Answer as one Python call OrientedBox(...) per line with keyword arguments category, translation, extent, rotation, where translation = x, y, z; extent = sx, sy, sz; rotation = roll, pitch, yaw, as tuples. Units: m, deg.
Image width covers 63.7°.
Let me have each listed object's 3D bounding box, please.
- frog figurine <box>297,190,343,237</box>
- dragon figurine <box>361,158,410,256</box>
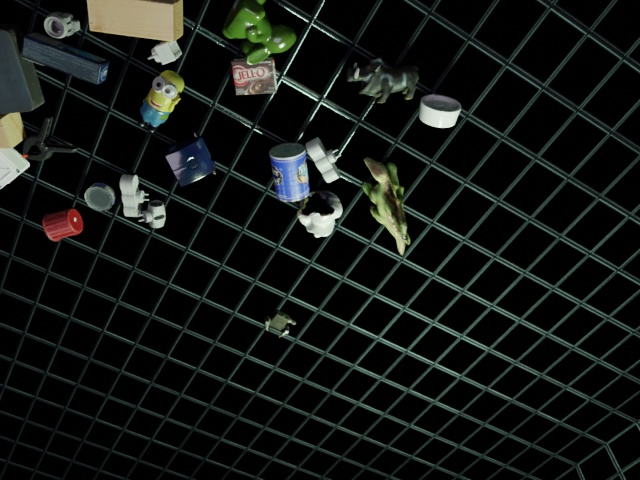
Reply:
OrientedBox(category="frog figurine", translation=(0.005, -0.079, 1.569), extent=(0.137, 0.125, 0.157), rotation=(-22, 155, 6))
OrientedBox(category="dragon figurine", translation=(0.207, -0.069, 1.472), extent=(0.122, 0.248, 0.403), rotation=(-20, 117, 9))
